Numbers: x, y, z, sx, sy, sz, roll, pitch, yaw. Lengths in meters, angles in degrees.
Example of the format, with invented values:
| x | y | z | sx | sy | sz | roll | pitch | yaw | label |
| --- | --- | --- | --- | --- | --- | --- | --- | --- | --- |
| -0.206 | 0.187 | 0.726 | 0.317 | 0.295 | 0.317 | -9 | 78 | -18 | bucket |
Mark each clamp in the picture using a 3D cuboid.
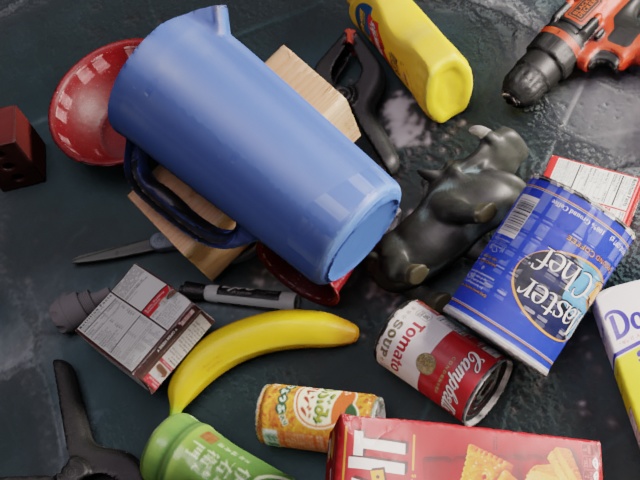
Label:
| x | y | z | sx | sy | sz | roll | pitch | yaw | label |
| --- | --- | --- | --- | --- | --- | --- | --- | --- | --- |
| -0.231 | 0.221 | 0.961 | 0.210 | 0.036 | 0.164 | 36 | 67 | 26 | clamp |
| 0.035 | -0.135 | 1.086 | 0.120 | 0.039 | 0.171 | 11 | 73 | 12 | clamp |

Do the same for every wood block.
| x | y | z | sx | sy | sz | roll | pitch | yaw | label |
| --- | --- | --- | --- | --- | --- | --- | --- | --- | --- |
| -0.070 | -0.073 | 1.021 | 0.206 | 0.090 | 0.091 | -44 | 68 | -4 | wood block |

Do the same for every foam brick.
| x | y | z | sx | sy | sz | roll | pitch | yaw | label |
| --- | --- | --- | --- | --- | --- | --- | --- | --- | --- |
| -0.332 | -0.098 | 1.138 | 0.053 | 0.078 | 0.051 | -13 | 59 | 8 | foam brick |

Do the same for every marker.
| x | y | z | sx | sy | sz | roll | pitch | yaw | label |
| --- | --- | --- | --- | --- | --- | --- | --- | --- | --- |
| -0.079 | 0.054 | 1.025 | 0.121 | 0.020 | 0.020 | 6 | 64 | 17 | marker |

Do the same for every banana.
| x | y | z | sx | sy | sz | roll | pitch | yaw | label |
| --- | --- | --- | --- | --- | --- | --- | --- | --- | --- |
| -0.063 | 0.105 | 0.988 | 0.198 | 0.037 | 0.069 | -28 | 80 | 1 | banana |

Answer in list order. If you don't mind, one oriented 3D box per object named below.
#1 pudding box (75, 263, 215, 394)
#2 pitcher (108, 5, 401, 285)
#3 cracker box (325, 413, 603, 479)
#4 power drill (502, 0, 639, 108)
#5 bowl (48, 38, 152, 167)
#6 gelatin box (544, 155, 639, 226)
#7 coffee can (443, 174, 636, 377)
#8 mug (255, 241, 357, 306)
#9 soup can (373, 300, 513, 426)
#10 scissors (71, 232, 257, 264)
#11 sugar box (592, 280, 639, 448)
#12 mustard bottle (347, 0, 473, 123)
| x | y | z | sx | sy | sz | roll | pitch | yaw | label |
| --- | --- | --- | --- | --- | --- | --- | --- | --- | --- |
| -0.167 | 0.081 | 1.007 | 0.090 | 0.039 | 0.114 | -50 | 42 | -13 | pudding box |
| -0.058 | -0.067 | 0.910 | 0.243 | 0.149 | 0.145 | 41 | 69 | 15 | pitcher |
| 0.110 | 0.228 | 0.820 | 0.213 | 0.072 | 0.164 | 7 | 63 | -4 | cracker box |
| 0.293 | -0.163 | 1.022 | 0.188 | 0.057 | 0.184 | 37 | 76 | 28 | power drill |
| -0.204 | -0.135 | 1.137 | 0.162 | 0.055 | 0.162 | -6 | 61 | 11 | bowl |
| 0.243 | -0.031 | 0.982 | 0.089 | 0.030 | 0.073 | 18 | 67 | 22 | gelatin box |
| 0.185 | 0.030 | 0.904 | 0.103 | 0.102 | 0.140 | 33 | 89 | 27 | coffee can |
| -0.007 | 0.001 | 1.004 | 0.117 | 0.093 | 0.081 | 2 | 51 | 55 | mug |
| 0.106 | 0.105 | 0.922 | 0.102 | 0.068 | 0.068 | 34 | 75 | 27 | soup can |
| -0.151 | -0.015 | 1.082 | 0.202 | 0.016 | 0.096 | 3 | 66 | 15 | scissors |
| 0.295 | 0.114 | 0.881 | 0.093 | 0.048 | 0.176 | -16 | 61 | 6 | sugar box |
| 0.080 | -0.211 | 1.080 | 0.058 | 0.096 | 0.192 | -32 | 60 | -3 | mustard bottle |
